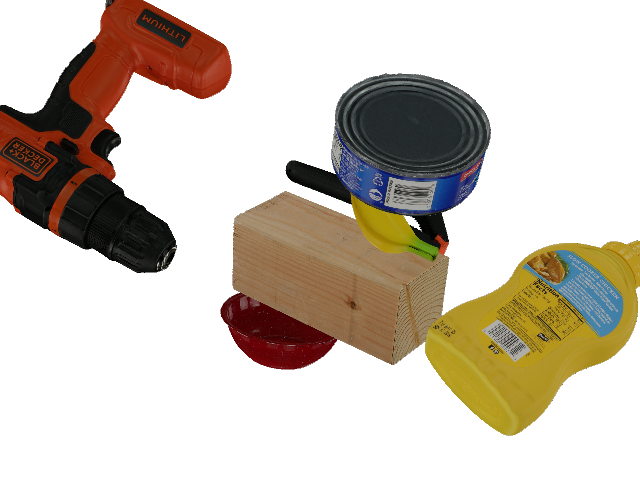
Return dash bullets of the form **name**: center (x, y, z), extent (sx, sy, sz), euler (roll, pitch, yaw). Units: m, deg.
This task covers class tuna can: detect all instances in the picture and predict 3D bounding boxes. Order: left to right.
- **tuna can**: center (0.049, -0.054, 0.593), extent (0.086, 0.086, 0.034), euler (0, -43, -7)

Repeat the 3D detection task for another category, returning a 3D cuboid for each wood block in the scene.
- **wood block**: center (0.016, 0.034, 1.089), extent (0.206, 0.091, 0.090), euler (23, 35, 31)

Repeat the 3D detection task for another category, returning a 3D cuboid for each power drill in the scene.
- **power drill**: center (-0.144, -0.081, 0.766), extent (0.184, 0.187, 0.057), euler (31, -30, 9)

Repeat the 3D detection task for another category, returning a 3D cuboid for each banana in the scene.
- **banana**: center (0.060, -0.056, 0.919), extent (0.069, 0.198, 0.037), euler (6, -40, -7)

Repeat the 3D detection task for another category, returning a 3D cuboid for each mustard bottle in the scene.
- **mustard bottle**: center (0.176, 0.055, 0.791), extent (0.191, 0.096, 0.058), euler (-33, -30, -23)

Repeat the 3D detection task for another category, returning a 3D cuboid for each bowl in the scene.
- **bowl**: center (-0.047, 0.117, 1.346), extent (0.162, 0.055, 0.162), euler (5, 22, -2)

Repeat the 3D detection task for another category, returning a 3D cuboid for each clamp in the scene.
- **clamp**: center (0.068, -0.048, 1.264), extent (0.164, 0.036, 0.210), euler (-16, 52, -29)
